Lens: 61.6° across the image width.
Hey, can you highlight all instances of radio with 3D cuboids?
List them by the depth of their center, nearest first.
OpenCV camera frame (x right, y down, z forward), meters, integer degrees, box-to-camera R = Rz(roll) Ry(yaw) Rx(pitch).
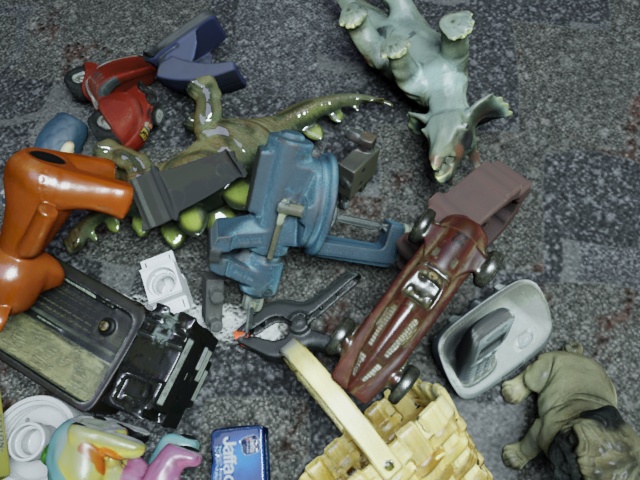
[{"bbox_3d":[-0.315,0.100,0.651,0.230,0.073,0.131,26,71,12],"label":"radio"}]

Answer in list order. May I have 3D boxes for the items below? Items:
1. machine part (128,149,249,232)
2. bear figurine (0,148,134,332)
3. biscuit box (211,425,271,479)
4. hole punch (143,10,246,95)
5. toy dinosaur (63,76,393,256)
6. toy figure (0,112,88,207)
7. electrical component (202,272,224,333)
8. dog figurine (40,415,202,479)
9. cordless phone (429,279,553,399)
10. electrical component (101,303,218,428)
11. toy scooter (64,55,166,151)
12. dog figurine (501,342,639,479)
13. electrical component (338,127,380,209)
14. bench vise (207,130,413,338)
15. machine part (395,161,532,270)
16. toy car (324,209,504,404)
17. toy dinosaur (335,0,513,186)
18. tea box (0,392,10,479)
[{"bbox_3d":[-0.154,-0.067,0.634,0.139,0.039,0.084,-22,73,-4],"label":"machine part"},{"bbox_3d":[-0.305,0.002,0.599,0.120,0.132,0.195,35,110,48],"label":"bear figurine"},{"bbox_3d":[-0.081,0.302,0.565,0.059,0.062,0.202,-6,68,0],"label":"biscuit box"},{"bbox_3d":[-0.171,-0.243,0.760,0.116,0.142,0.092,-31,95,3],"label":"hole punch"},{"bbox_3d":[-0.125,-0.107,0.717,0.471,0.105,0.198,-36,80,-9],"label":"toy dinosaur"},{"bbox_3d":[-0.381,-0.104,0.746,0.057,0.064,0.154,33,74,-25],"label":"toy figure"},{"bbox_3d":[-0.132,0.074,0.659,0.021,0.094,0.063,0,102,-20],"label":"electrical component"},{"bbox_3d":[-0.204,0.304,0.539,0.191,0.108,0.219,19,73,-16],"label":"dog figurine"},{"bbox_3d":[0.193,0.089,0.574,0.146,0.184,0.089,-32,66,-10],"label":"cordless phone"},{"bbox_3d":[-0.168,0.143,0.594,0.058,0.134,0.115,22,68,11],"label":"electrical component"},{"bbox_3d":[-0.279,-0.208,0.777,0.135,0.075,0.184,-30,65,-11],"label":"toy scooter"},{"bbox_3d":[0.267,0.168,0.535,0.121,0.190,0.172,5,67,4],"label":"dog figurine"},{"bbox_3d":[0.045,-0.098,0.706,0.045,0.102,0.078,35,64,19],"label":"electrical component"},{"bbox_3d":[-0.004,-0.005,0.626,0.241,0.129,0.223,10,99,-16],"label":"bench vise"},{"bbox_3d":[0.164,-0.013,0.627,0.179,0.179,0.056,-38,68,-12],"label":"machine part"},{"bbox_3d":[0.087,0.058,0.499,0.089,0.053,0.202,38,76,11],"label":"toy car"},{"bbox_3d":[0.124,-0.252,0.743,0.131,0.192,0.405,-30,53,7],"label":"toy dinosaur"},{"bbox_3d":[-0.421,0.235,0.574,0.170,0.068,0.098,-26,68,16],"label":"tea box"}]
